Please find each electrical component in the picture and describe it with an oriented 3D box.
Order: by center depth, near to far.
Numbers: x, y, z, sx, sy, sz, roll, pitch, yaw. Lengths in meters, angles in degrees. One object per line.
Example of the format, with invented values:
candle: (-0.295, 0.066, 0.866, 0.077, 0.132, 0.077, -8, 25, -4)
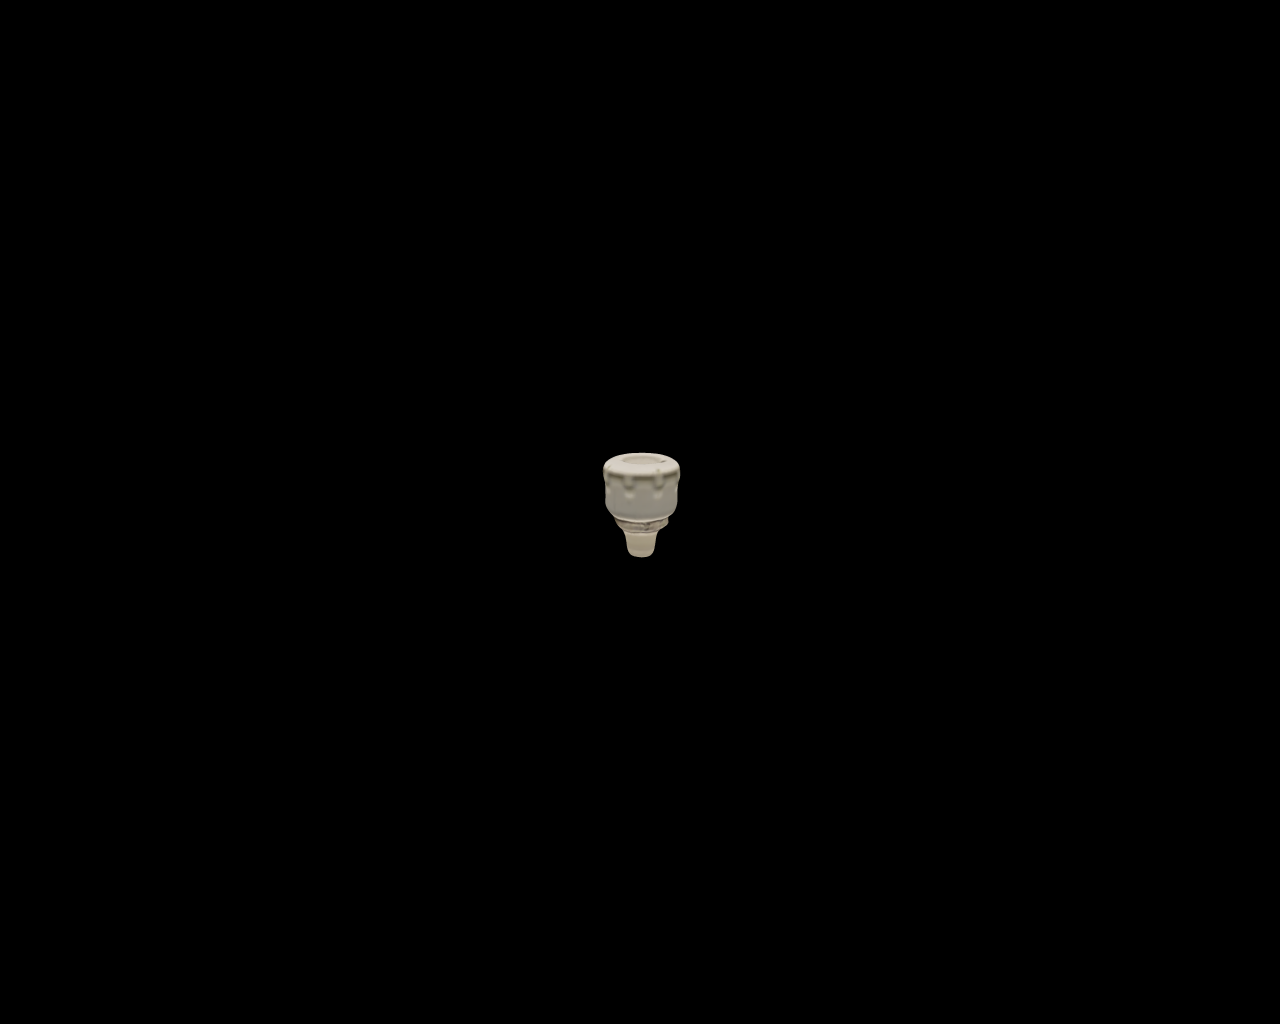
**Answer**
electrical component: (0.001, -0.003, 0.650, 0.048, 0.062, 0.048, 0, 15, 0)
